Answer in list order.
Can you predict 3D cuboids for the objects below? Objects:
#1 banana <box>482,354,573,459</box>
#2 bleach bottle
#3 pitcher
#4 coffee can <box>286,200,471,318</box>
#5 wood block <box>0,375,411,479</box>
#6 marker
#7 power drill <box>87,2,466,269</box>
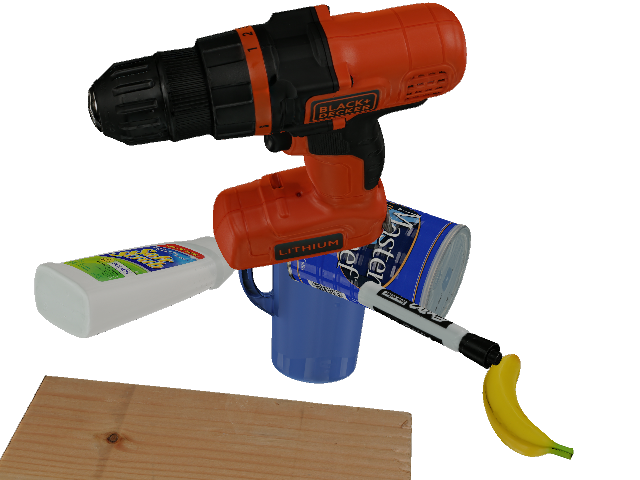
[{"bbox_3d":[0.215,0.185,1.190,0.069,0.037,0.198,10,25,-14],"label":"banana"},{"bbox_3d":[-0.194,0.039,1.222,0.103,0.068,0.250,23,28,36],"label":"bleach bottle"},{"bbox_3d":[-0.010,0.047,1.306,0.149,0.243,0.144,15,21,27],"label":"pitcher"},{"bbox_3d":[0.054,0.013,0.985,0.140,0.103,0.102,20,7,21],"label":"coffee can"},{"bbox_3d":[-0.058,0.142,0.574,0.206,0.090,0.090,6,29,3],"label":"wood block"},{"bbox_3d":[0.076,0.059,0.752,0.121,0.020,0.020,26,17,38],"label":"marker"},{"bbox_3d":[-0.023,-0.049,0.574,0.184,0.057,0.188,-10,-24,-8],"label":"power drill"}]
